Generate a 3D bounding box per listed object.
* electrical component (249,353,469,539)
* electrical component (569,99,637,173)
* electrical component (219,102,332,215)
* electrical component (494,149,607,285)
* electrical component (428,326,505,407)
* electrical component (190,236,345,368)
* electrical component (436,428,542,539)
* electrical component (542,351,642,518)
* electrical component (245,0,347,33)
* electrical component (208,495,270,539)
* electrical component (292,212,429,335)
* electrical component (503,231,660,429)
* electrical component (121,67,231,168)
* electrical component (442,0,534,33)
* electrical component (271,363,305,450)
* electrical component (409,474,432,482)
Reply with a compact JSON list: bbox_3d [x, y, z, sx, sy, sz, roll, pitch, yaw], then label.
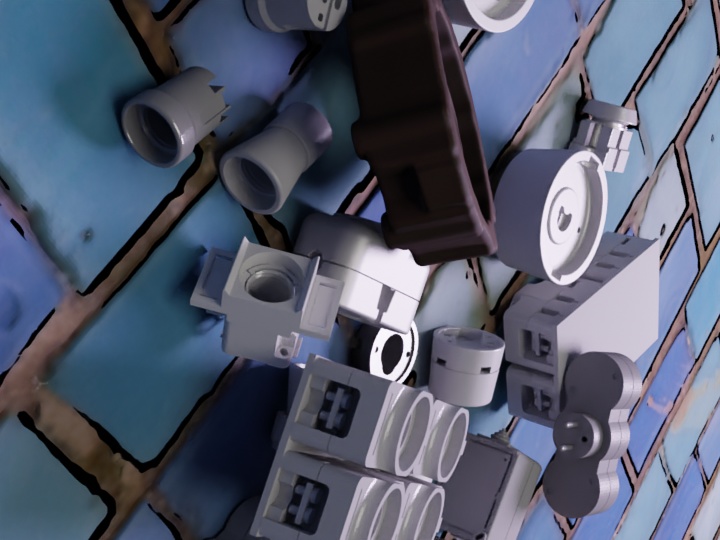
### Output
[{"bbox_3d":[0.011,0.123,0.674,0.186,0.060,0.105,34,73,-68],"label":"electrical component"},{"bbox_3d":[0.214,-0.118,0.941,0.066,0.048,0.055,-1,110,-52],"label":"electrical component"},{"bbox_3d":[-0.046,-0.069,0.629,0.065,0.044,0.044,-50,136,-37],"label":"electrical component"},{"bbox_3d":[0.147,-0.047,0.866,0.108,0.060,0.108,-21,118,-47],"label":"electrical component"},{"bbox_3d":[0.080,0.074,0.827,0.055,0.055,0.047,-11,114,-50],"label":"electrical component"},{"bbox_3d":[-0.054,0.021,0.622,0.063,0.081,0.042,104,1,-50],"label":"electrical component"},{"bbox_3d":[0.106,0.178,0.887,0.061,0.062,0.096,37,73,-51],"label":"electrical component"},{"bbox_3d":[0.181,0.134,0.874,0.074,0.052,0.138,8,95,-52],"label":"electrical component"},{"bbox_3d":[-0.036,-0.154,0.608,0.040,0.046,0.040,-21,118,-47],"label":"electrical component"},{"bbox_3d":[-0.071,0.201,0.658,0.138,0.074,0.052,-40,131,-37],"label":"electrical component"},{"bbox_3d":[0.000,0.000,0.698,0.095,0.054,0.059,26,81,-52],"label":"electrical component"},{"bbox_3d":[0.199,0.049,0.964,0.186,0.060,0.105,-32,126,-42],"label":"electrical component"},{"bbox_3d":[-0.095,-0.081,0.563,0.046,0.040,0.040,-47,135,-41],"label":"electrical component"},{"bbox_3d":[0.071,-0.214,0.712,0.108,0.060,0.108,-21,118,-47],"label":"electrical component"},{"bbox_3d":[-0.031,0.092,0.697,0.045,0.045,0.055,16,89,-53],"label":"electrical component"},{"bbox_3d":[0.038,0.144,0.807,0.040,0.040,0.078,39,71,-50],"label":"electrical component"}]
